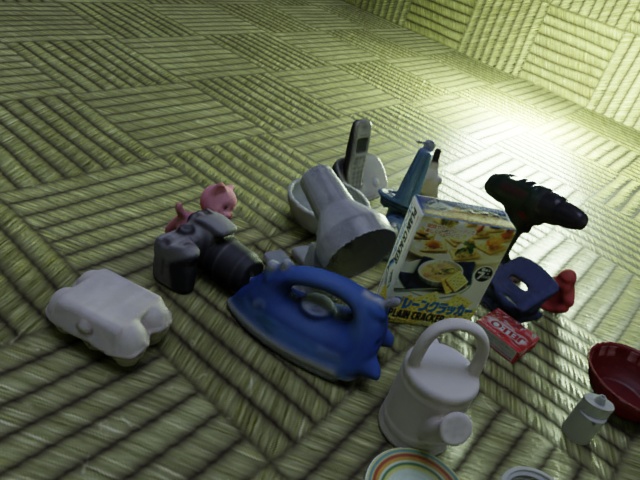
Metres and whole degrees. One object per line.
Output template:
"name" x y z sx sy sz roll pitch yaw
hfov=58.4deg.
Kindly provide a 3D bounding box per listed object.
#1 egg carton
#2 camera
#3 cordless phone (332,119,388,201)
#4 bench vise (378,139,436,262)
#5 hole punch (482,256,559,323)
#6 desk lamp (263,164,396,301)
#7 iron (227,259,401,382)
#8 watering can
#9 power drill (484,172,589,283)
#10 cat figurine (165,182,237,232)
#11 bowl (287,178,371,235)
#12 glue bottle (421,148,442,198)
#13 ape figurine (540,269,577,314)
"egg carton" -0.279 0.101 0.761 0.150 0.069 0.107 24 33 11
"camera" -0.166 0.023 0.901 0.136 0.101 0.143 32 35 22
"cordless phone" 0.099 -0.176 1.244 0.094 0.185 0.148 37 38 29
"bench vise" 0.173 -0.070 1.086 0.121 0.220 0.207 14 33 -5
"hole punch" 0.363 0.093 1.048 0.101 0.091 0.108 -8 40 -33
"desk lamp" 0.008 0.003 0.906 0.118 0.213 0.202 -9 40 -34
"iron" -0.011 0.094 0.828 0.258 0.141 0.119 22 33 9
"watering can" 0.152 0.182 0.722 0.101 0.194 0.172 -1 37 -26
"power drill" 0.396 -0.022 1.127 0.076 0.208 0.229 -5 38 -30
"cat figurine" -0.196 -0.052 0.985 0.128 0.118 0.067 -14 44 -39
"bowl" 0.012 -0.054 1.122 0.167 0.075 0.167 12 33 -8
"glue bottle" 0.226 -0.117 1.225 0.078 0.173 0.037 10 33 -10
"ape figurine" 0.454 0.093 1.089 0.076 0.092 0.077 -7 39 -32
